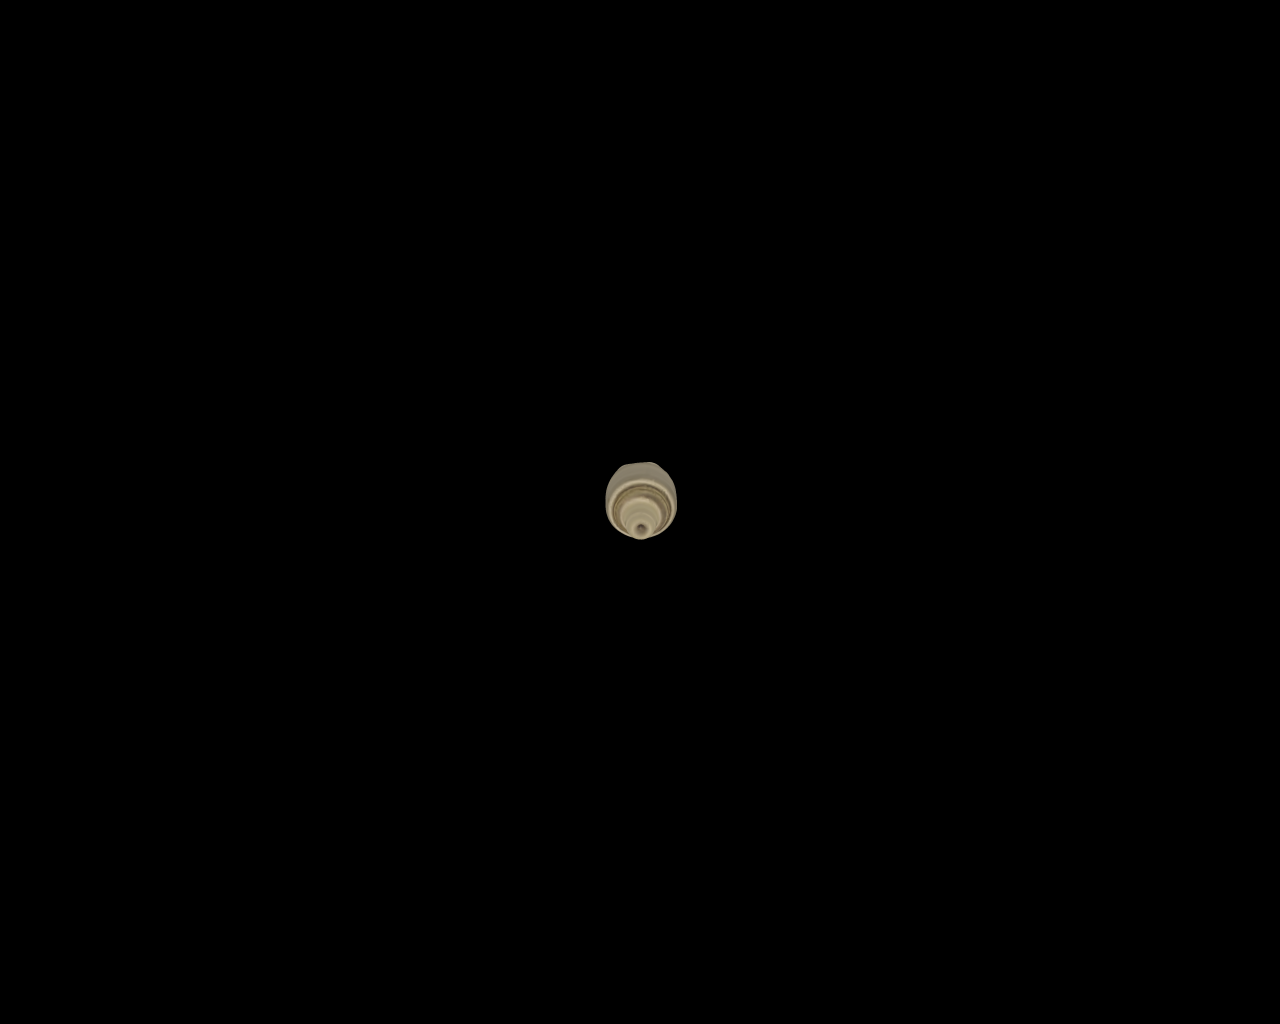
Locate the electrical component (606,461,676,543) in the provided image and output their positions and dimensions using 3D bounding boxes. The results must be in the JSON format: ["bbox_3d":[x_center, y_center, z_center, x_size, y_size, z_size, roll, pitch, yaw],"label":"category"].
[{"bbox_3d":[0.001,-0.003,0.650,0.043,0.043,0.062,0,25,0],"label":"electrical component"}]
